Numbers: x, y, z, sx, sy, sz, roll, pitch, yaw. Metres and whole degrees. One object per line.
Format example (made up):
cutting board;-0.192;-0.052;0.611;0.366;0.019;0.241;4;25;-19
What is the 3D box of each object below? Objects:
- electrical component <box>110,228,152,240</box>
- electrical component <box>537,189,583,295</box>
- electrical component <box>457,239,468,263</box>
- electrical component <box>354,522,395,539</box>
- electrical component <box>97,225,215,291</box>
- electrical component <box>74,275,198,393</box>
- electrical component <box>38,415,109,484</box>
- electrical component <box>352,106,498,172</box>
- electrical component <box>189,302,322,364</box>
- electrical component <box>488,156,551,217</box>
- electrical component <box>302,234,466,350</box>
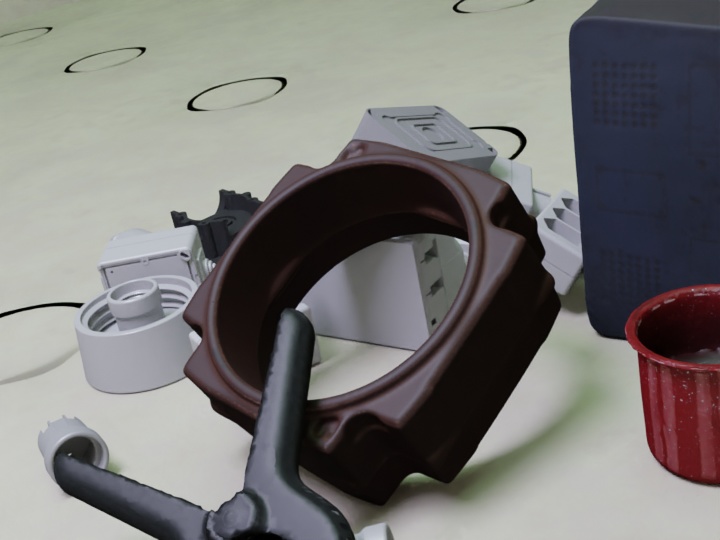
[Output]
electrical component;-0.213;-0.020;1.016;0.040;0.040;0.078;-29;30;-33
electrical component;0.144;-0.008;0.802;0.047;0.076;0.066;33;41;12
electrical component;0.096;-0.013;0.852;0.080;0.051;0.080;-10;25;5
electrical component;-0.004;0.155;0.554;0.046;0.040;0.040;-15;24;5
electrical component;-0.168;0.002;0.924;0.096;0.061;0.061;-10;25;3
electrical component;-0.170;0.042;0.842;0.108;0.060;0.108;-10;25;5
electrical component;-0.192;0.119;0.714;0.040;0.040;0.046;-23;21;-23
electrical component;0.048;-0.088;0.877;0.078;0.057;0.113;43;31;25
electrical component;-0.085;0.051;0.800;0.083;0.047;0.076;-23;27;-23
electrical component;0.139;-0.053;0.919;0.077;0.047;0.065;18;35;-5
electrical component;0.000;0.000;0.820;0.150;0.089;0.062;7;31;35
